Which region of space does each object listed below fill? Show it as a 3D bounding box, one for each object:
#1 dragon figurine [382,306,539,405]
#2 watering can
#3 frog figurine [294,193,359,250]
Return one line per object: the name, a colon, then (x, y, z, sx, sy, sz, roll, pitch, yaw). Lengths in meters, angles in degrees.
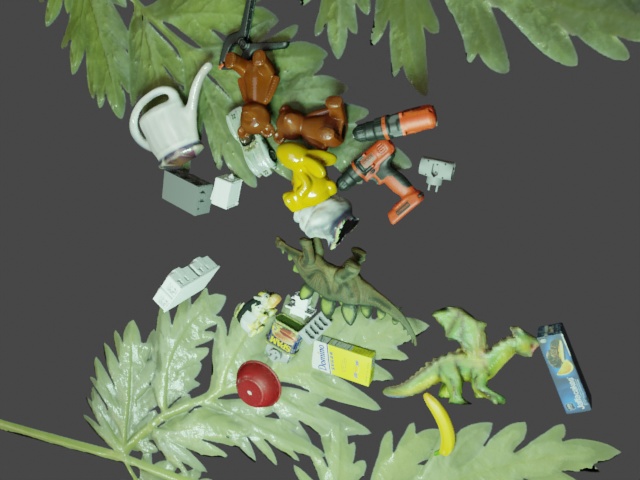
dragon figurine: (0.341, 0.288, 1.303, 0.409, 0.122, 0.244, -6, 85, 23)
watering can: (-0.396, -0.333, 1.442, 0.344, 0.105, 0.223, -22, 96, 28)
frog figurine: (0.004, -0.067, 1.333, 0.161, 0.121, 0.138, 33, 83, 22)
